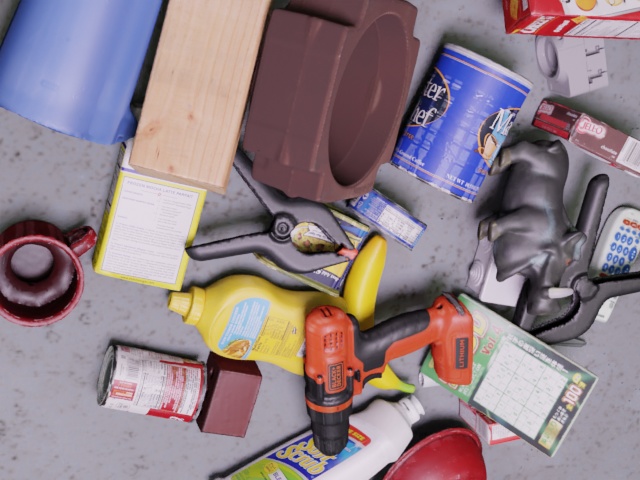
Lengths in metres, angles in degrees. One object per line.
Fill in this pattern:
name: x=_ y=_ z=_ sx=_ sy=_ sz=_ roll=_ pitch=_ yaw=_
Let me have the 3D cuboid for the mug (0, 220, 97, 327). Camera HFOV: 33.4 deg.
mug: x=-0.273 y=0.022 z=1.055 sx=0.117 sy=0.081 sz=0.093 roll=-35 pitch=113 yaw=-3

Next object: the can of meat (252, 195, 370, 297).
can of meat: x=-0.008 y=0.001 z=1.142 sx=0.102 sy=0.057 sz=0.084 roll=25 pitch=97 yaw=-22

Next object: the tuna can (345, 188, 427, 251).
tuna can: x=0.072 y=-0.025 z=1.141 sx=0.086 sy=0.086 sz=0.034 roll=33 pitch=93 yaw=-23

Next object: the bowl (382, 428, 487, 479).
bowl: x=0.141 y=0.300 z=1.250 sx=0.161 sy=0.055 sz=0.162 roll=-20 pitch=131 yaw=-24

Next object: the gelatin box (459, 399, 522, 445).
gelatin box: x=0.213 y=0.205 z=1.255 sx=0.073 sy=0.089 sz=0.030 roll=-8 pitch=106 yaw=-14

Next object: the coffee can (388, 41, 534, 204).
coffee can: x=0.147 y=-0.123 z=1.123 sx=0.102 sy=0.103 sz=0.140 roll=23 pitch=99 yaw=-22

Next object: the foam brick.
foam brick: x=-0.101 y=0.169 z=1.169 sx=0.051 sy=0.053 sz=0.078 roll=13 pitch=102 yaw=-20

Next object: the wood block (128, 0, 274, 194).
wood block: x=-0.107 y=-0.156 z=1.002 sx=0.090 sy=0.091 sz=0.206 roll=14 pitch=88 yaw=-3

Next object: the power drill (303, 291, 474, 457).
power drill: x=0.072 y=0.140 z=1.152 sx=0.187 sy=0.057 sz=0.184 roll=-13 pitch=122 yaw=-18

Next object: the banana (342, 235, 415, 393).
banana: x=0.056 y=0.091 z=1.201 sx=0.069 sy=0.037 sz=0.198 roll=-18 pitch=112 yaw=-15

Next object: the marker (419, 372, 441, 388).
marker: x=0.177 y=0.160 z=1.267 sx=0.121 sy=0.020 sz=0.020 roll=-4 pitch=108 yaw=-16

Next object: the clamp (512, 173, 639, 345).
clamp: x=0.290 y=0.038 z=1.198 sx=0.210 sy=0.036 sz=0.164 roll=-37 pitch=105 yaw=2

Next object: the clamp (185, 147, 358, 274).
clamp: x=-0.049 y=-0.006 z=1.083 sx=0.171 sy=0.039 sz=0.120 roll=29 pitch=96 yaw=-6

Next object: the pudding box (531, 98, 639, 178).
pudding box: x=0.303 y=-0.114 z=1.180 sx=0.113 sy=0.090 sz=0.039 roll=23 pitch=100 yaw=-22

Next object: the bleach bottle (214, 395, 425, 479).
bleach bottle: x=0.005 y=0.250 z=1.213 sx=0.250 sy=0.103 sz=0.068 roll=-32 pitch=128 yaw=-14

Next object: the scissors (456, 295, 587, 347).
scissors: x=0.220 y=0.128 z=1.271 sx=0.201 sy=0.016 sz=0.096 roll=25 pitch=96 yaw=-21

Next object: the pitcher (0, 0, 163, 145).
pitcher: x=-0.218 y=-0.220 z=0.974 sx=0.149 sy=0.145 sz=0.243 roll=9 pitch=104 yaw=-61

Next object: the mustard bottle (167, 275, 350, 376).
mustard bottle: x=-0.071 y=0.086 z=1.148 sx=0.191 sy=0.058 sz=0.096 roll=15 pitch=118 yaw=-20

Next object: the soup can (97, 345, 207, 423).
soup can: x=-0.178 y=0.153 z=1.133 sx=0.102 sy=0.068 sz=0.068 roll=14 pitch=102 yaw=-20

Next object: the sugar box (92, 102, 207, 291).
sugar box: x=-0.167 y=-0.043 z=1.088 sx=0.093 sy=0.048 sz=0.176 roll=13 pitch=99 yaw=-20

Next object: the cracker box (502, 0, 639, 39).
cracker box: x=0.292 y=-0.294 z=1.101 sx=0.213 sy=0.072 sz=0.164 roll=-1 pitch=80 yaw=-15
